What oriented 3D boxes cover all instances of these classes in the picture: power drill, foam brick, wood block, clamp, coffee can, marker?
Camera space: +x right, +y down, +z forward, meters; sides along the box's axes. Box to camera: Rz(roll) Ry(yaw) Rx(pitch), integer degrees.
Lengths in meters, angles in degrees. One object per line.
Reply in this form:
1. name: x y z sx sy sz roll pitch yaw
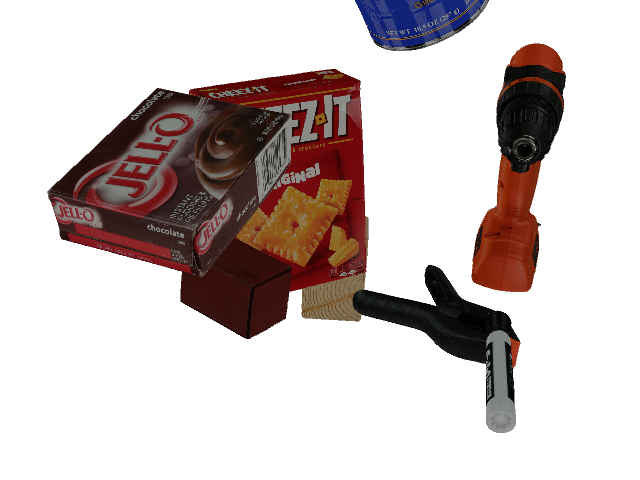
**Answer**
1. power drill: 0.167 -0.053 0.894 0.057 0.188 0.184 11 32 10
2. foam brick: -0.071 0.036 0.885 0.078 0.051 0.052 26 34 30
3. wood block: 0.025 0.038 1.651 0.091 0.090 0.206 3 23 3
4. clamp: 0.130 0.072 1.050 0.172 0.039 0.120 26 39 31
5. coffee can: 0.059 -0.231 0.809 0.103 0.102 0.140 0 -43 34
6. marker: 0.121 0.085 0.721 0.020 0.020 0.121 0 29 9

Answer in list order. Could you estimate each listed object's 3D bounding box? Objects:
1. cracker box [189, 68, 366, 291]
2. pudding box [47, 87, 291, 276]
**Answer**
1. cracker box: -0.039 -0.055 1.087 0.164 0.214 0.072 -12 23 -23
2. pudding box: -0.078 -0.035 0.582 0.090 0.039 0.113 14 41 21
